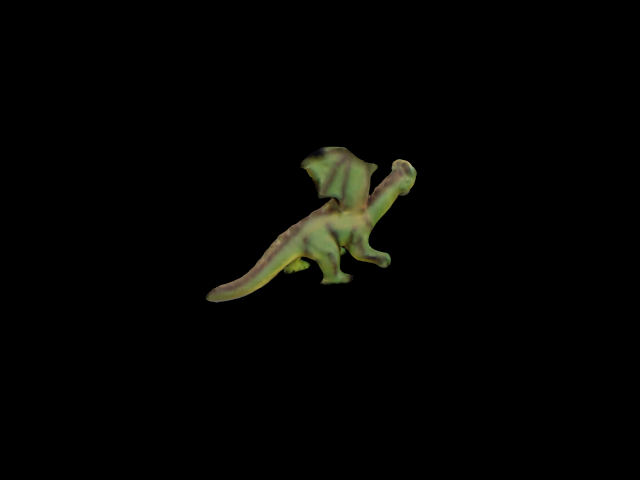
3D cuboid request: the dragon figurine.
[{"bbox_3d":[0.003,-0.043,0.850,0.413,0.238,0.124,-17,33,-27],"label":"dragon figurine"}]
